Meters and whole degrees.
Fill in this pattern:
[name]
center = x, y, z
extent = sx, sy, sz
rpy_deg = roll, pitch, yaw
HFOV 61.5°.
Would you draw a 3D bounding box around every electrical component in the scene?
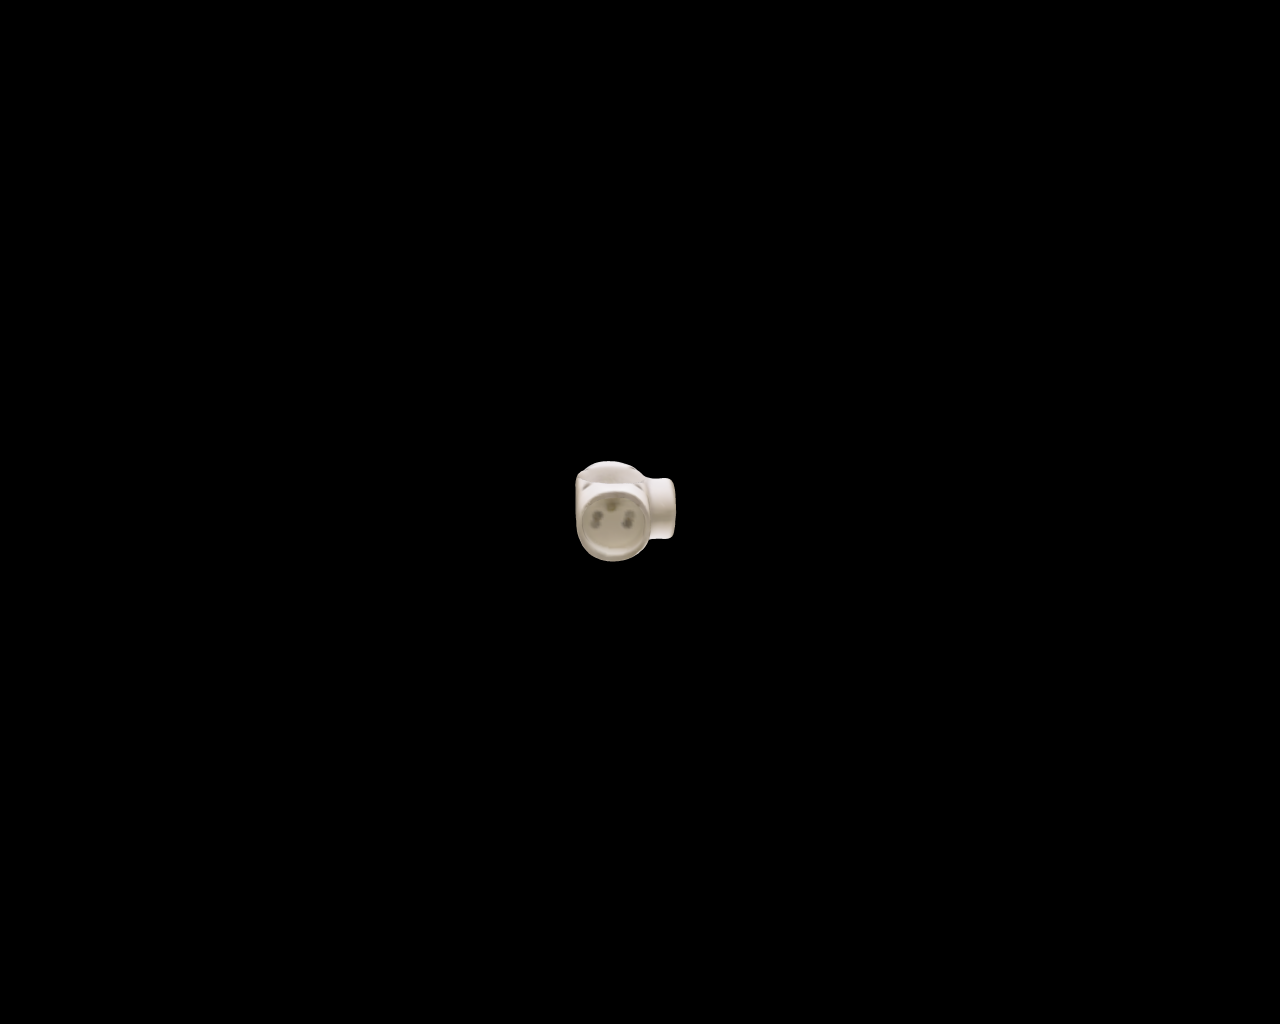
[electrical component]
center = 0.001, -0.003, 0.650
extent = 0.079, 0.044, 0.077
rpy_deg = -1, 16, -4
